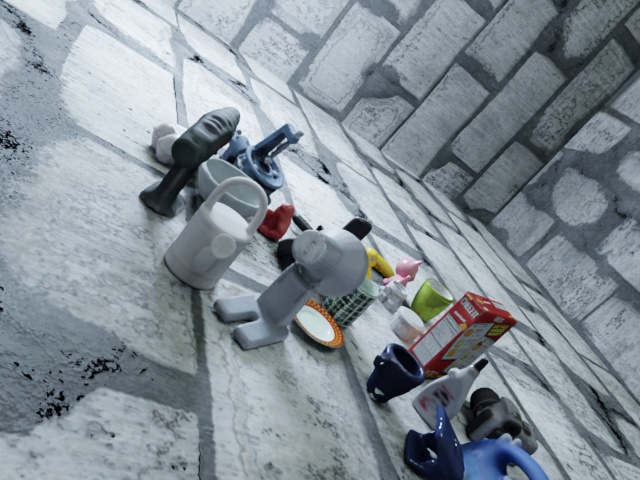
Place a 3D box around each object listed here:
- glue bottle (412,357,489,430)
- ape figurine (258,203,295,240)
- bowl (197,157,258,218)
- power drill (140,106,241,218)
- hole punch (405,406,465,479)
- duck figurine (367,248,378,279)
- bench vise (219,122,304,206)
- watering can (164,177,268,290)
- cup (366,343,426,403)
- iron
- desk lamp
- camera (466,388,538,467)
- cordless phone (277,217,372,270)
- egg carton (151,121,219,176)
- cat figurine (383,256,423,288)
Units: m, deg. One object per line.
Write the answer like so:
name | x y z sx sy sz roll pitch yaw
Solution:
glue bottle | 0.257 0.283 1.095 0.078 0.173 0.037 49 21 23
ape figurine | -0.093 -0.046 1.284 0.076 0.092 0.077 23 25 -41
bowl | -0.199 -0.098 1.222 0.168 0.074 0.167 36 20 -14
power drill | -0.237 -0.151 1.062 0.076 0.208 0.229 37 19 -9
hole punch | 0.210 0.354 0.975 0.101 0.091 0.109 40 19 -1
duck figurine | 0.114 0.058 1.454 0.077 0.086 0.105 45 20 14
bench vise | -0.144 -0.209 1.349 0.207 0.219 0.122 44 19 11
watering can | -0.158 -0.014 0.932 0.101 0.194 0.172 24 25 -40
cup | 0.121 0.247 1.037 0.118 0.095 0.091 24 25 -40
iron | 0.325 0.419 0.973 0.119 0.141 0.257 29 22 -30
desk lamp | -0.033 0.069 0.955 0.117 0.213 0.204 47 20 19
camera | 0.386 0.384 1.227 0.143 0.100 0.136 35 20 -16
cordless phone | 0.011 0.004 1.225 0.148 0.185 0.094 27 23 -34
egg carton | -0.297 -0.197 1.265 0.151 0.069 0.107 20 27 -45
cat figurine | 0.225 0.095 1.533 0.067 0.117 0.128 39 19 -3
